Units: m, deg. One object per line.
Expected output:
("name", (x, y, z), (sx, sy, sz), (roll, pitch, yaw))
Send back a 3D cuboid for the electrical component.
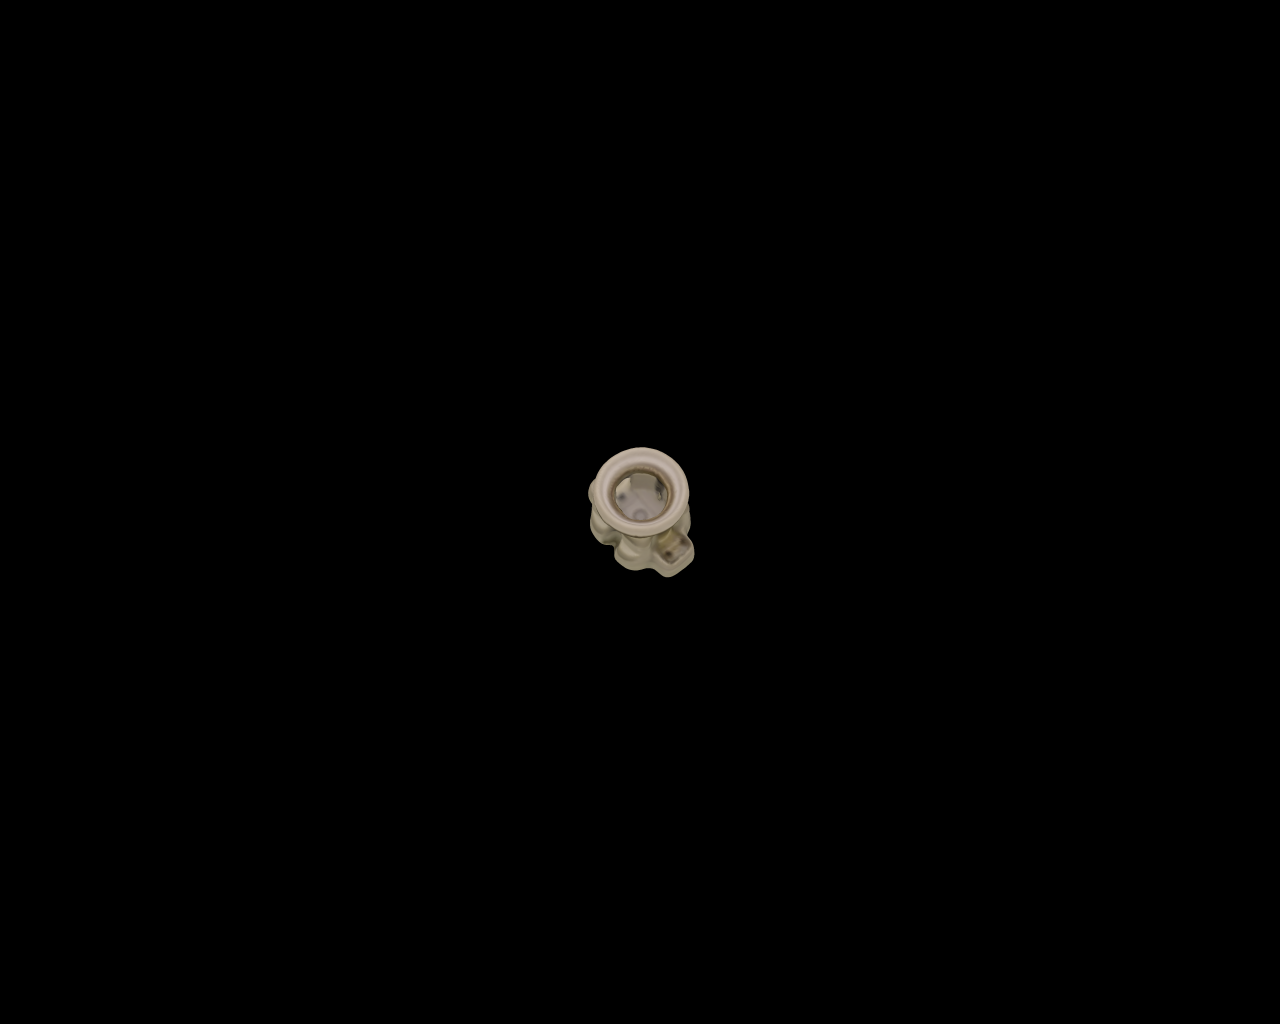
("electrical component", (0.001, -0.003, 0.650), (0.058, 0.078, 0.057), (-38, -19, -16))
